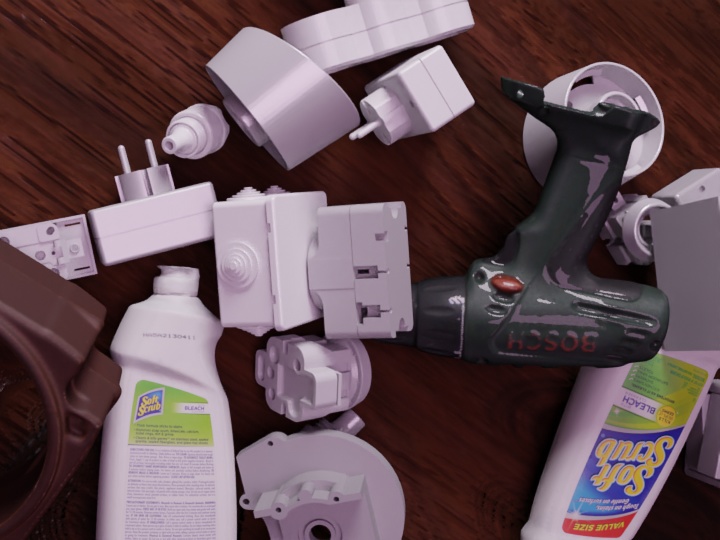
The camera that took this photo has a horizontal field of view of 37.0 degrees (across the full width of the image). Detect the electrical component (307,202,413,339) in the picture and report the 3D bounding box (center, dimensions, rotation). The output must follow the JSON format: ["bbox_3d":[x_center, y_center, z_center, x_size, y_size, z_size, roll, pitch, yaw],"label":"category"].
[{"bbox_3d":[0.000,0.000,0.736,0.056,0.050,0.089,-2,94,21],"label":"electrical component"}]

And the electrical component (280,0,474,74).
[{"bbox_3d":[0.008,-0.189,0.767,0.138,0.052,0.073,-20,98,-14],"label":"electrical component"}]

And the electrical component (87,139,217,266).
[{"bbox_3d":[-0.144,-0.050,0.732,0.083,0.047,0.075,-16,97,-15],"label":"electrical component"}]

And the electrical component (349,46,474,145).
[{"bbox_3d":[0.026,-0.114,0.760,0.076,0.083,0.047,-35,101,-12],"label":"electrical component"}]

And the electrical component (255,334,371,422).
[{"bbox_3d":[-0.029,0.073,0.761,0.057,0.078,0.058,-5,103,-36],"label":"electrical component"}]

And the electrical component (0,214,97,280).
[{"bbox_3d":[-0.217,-0.009,0.705,0.081,0.064,0.042,-13,95,-15],"label":"electrical component"}]

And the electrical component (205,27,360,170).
[{"bbox_3d":[-0.056,-0.118,0.729,0.064,0.099,0.099,-39,102,-5],"label":"electrical component"}]

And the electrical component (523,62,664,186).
[{"bbox_3d":[0.181,-0.108,0.829,0.099,0.064,0.099,4,79,-22],"label":"electrical component"}]

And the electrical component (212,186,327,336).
[{"bbox_3d":[-0.059,-0.008,0.735,0.048,0.100,0.099,-2,95,21],"label":"electrical component"}]

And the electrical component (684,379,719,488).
[{"bbox_3d":[0.299,0.138,0.863,0.061,0.062,0.096,3,92,-16],"label":"electrical component"}]

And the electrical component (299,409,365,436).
[{"bbox_3d":[-0.024,0.127,0.778,0.062,0.043,0.043,-43,103,-11],"label":"electrical component"}]

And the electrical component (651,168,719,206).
[{"bbox_3d":[0.282,-0.033,0.843,0.047,0.076,0.083,-31,100,-12],"label":"electrical component"}]

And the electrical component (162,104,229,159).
[{"bbox_3d":[-0.115,-0.091,0.730,0.035,0.061,0.035,7,112,18],"label":"electrical component"}]

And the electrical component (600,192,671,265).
[{"bbox_3d":[0.217,-0.031,0.835,0.048,0.055,0.066,-36,102,-12],"label":"electrical component"}]
